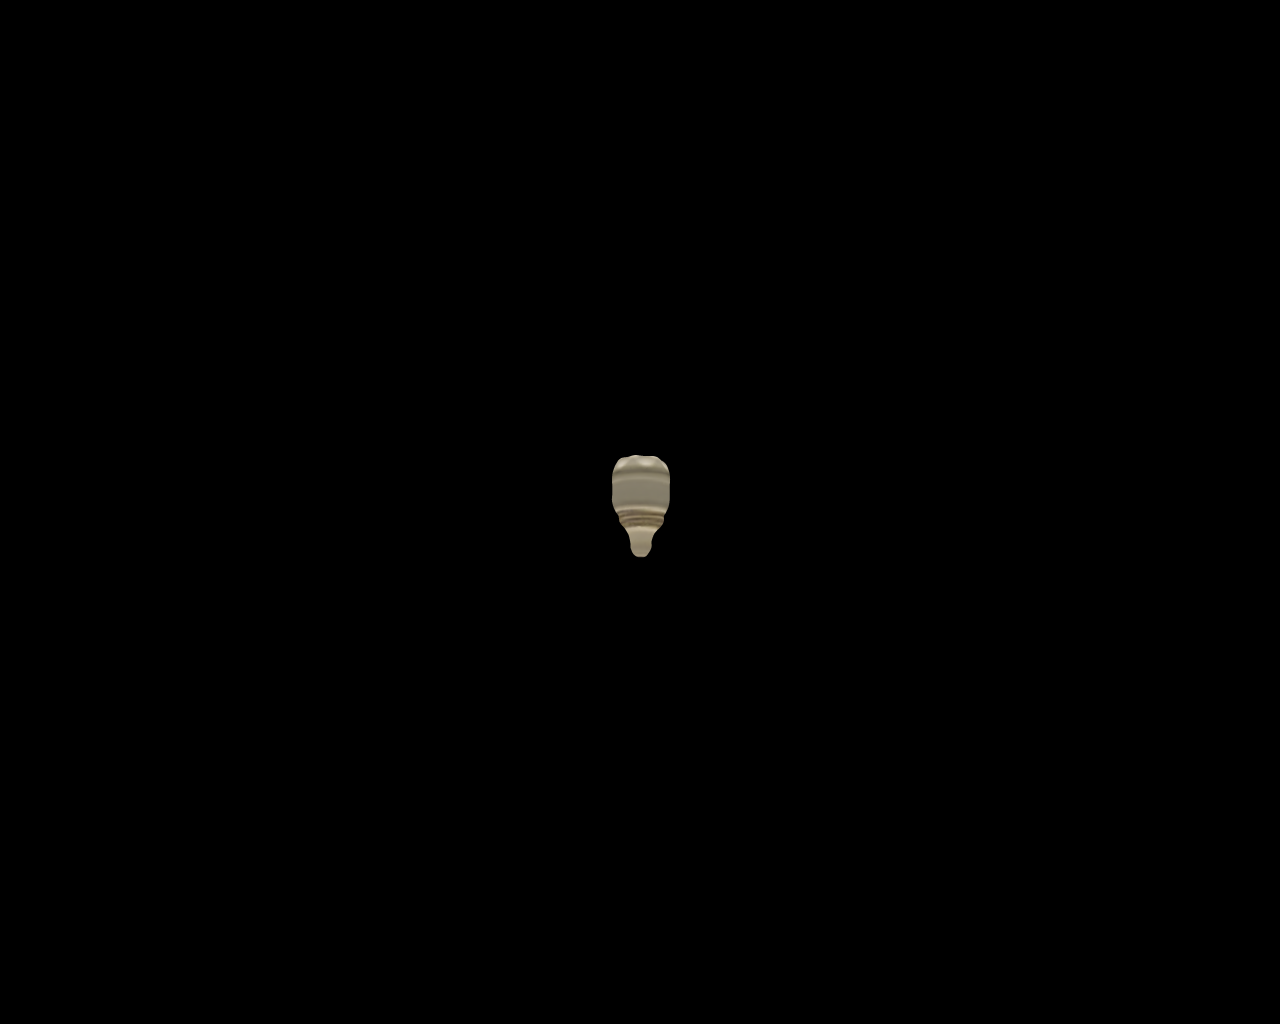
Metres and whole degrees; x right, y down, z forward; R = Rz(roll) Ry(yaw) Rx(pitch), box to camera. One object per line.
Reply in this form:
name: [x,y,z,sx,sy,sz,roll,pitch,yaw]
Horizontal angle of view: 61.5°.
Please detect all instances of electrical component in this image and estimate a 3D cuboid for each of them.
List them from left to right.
electrical component: [0.001,-0.003,0.650,0.035,0.061,0.035,0,-9,0]
